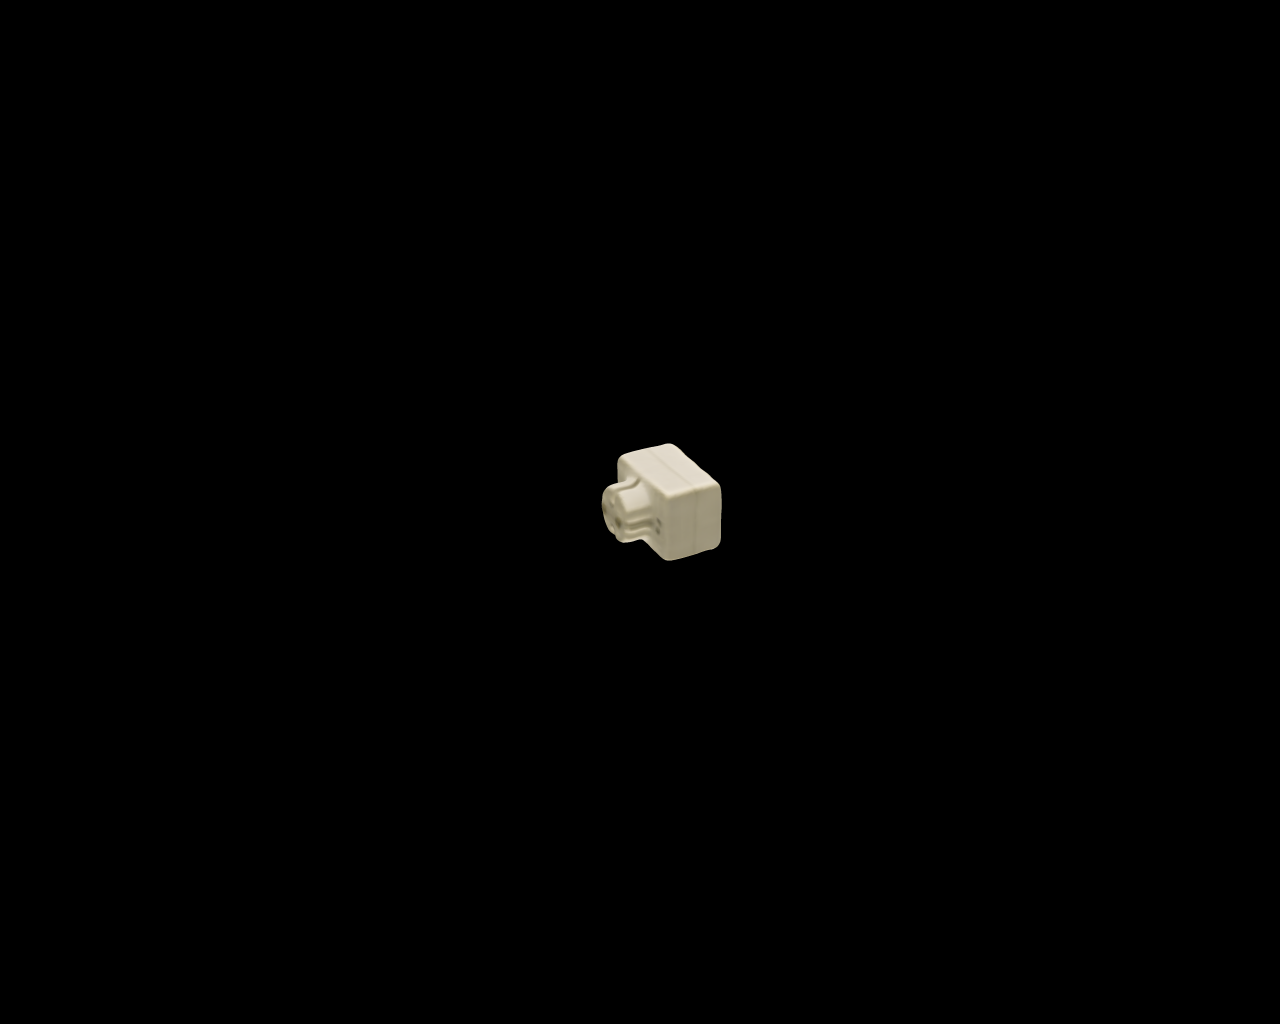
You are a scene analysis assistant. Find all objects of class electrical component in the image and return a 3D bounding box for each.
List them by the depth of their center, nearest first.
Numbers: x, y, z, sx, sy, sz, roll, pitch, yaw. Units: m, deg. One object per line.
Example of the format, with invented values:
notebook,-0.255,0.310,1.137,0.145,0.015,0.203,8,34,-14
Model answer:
electrical component,0.001,-0.003,0.650,0.077,0.047,0.066,-14,32,-24
